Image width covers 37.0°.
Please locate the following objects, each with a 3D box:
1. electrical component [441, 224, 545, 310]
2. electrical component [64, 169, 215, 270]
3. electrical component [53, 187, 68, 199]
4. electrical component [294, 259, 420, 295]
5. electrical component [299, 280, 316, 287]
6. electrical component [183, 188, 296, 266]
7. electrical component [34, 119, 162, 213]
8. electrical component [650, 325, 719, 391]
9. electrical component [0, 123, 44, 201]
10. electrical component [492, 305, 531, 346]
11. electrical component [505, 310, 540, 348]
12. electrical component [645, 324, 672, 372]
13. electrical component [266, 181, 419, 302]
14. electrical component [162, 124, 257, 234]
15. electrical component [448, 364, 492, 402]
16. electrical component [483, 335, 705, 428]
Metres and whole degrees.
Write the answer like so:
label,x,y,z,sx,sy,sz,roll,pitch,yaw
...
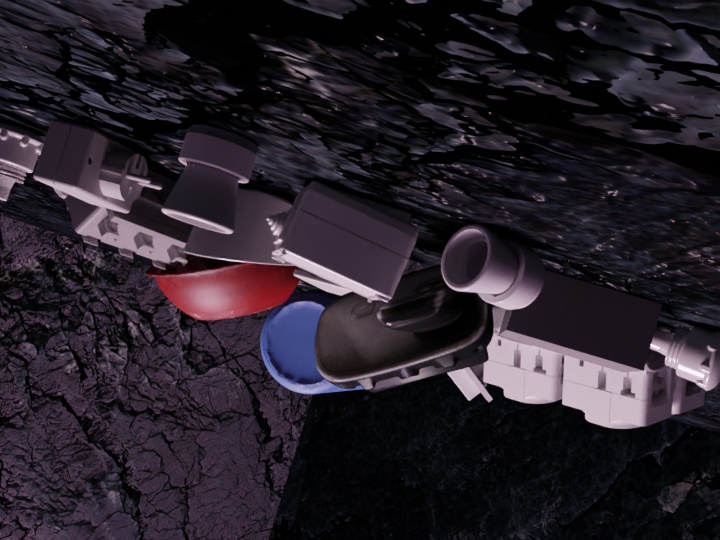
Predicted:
label,x,y,z,sx,sy,sz,roll,pitch,yaw
electrical component,0.087,-0.001,0.701,0.055,0.045,0.045,21,174,-38
electrical component,-0.187,-0.048,0.924,0.121,0.063,0.078,23,-147,-52
electrical component,-0.250,-0.080,0.966,0.043,0.043,0.062,17,176,3
electrical component,0.000,0.000,0.976,0.100,0.048,0.100,15,174,21
electrical component,-0.074,-0.004,1.208,0.055,0.048,0.066,11,177,-20
electrical component,-0.083,-0.029,0.849,0.099,0.064,0.099,17,175,2
electrical component,-0.186,-0.073,0.808,0.076,0.047,0.083,15,175,18
electrical component,0.259,0.064,0.849,0.062,0.048,0.048,21,177,26
electrical component,-0.296,-0.090,0.903,0.048,0.062,0.048,17,175,2
electrical component,0.166,0.048,0.982,0.079,0.044,0.077,17,175,-4
electrical component,0.156,0.040,0.909,0.066,0.048,0.055,4,171,8
electrical component,0.239,0.062,0.923,0.040,0.040,0.046,21,180,-40
electrical component,-0.016,-0.024,0.733,0.096,0.061,0.062,25,173,-9
electrical component,-0.090,-0.054,0.646,0.045,0.055,0.045,17,175,2
electrical component,0.106,0.076,1.133,0.121,0.063,0.078,52,180,-45
electrical component,0.221,0.096,1.028,0.105,0.060,0.186,-8,-166,-42
